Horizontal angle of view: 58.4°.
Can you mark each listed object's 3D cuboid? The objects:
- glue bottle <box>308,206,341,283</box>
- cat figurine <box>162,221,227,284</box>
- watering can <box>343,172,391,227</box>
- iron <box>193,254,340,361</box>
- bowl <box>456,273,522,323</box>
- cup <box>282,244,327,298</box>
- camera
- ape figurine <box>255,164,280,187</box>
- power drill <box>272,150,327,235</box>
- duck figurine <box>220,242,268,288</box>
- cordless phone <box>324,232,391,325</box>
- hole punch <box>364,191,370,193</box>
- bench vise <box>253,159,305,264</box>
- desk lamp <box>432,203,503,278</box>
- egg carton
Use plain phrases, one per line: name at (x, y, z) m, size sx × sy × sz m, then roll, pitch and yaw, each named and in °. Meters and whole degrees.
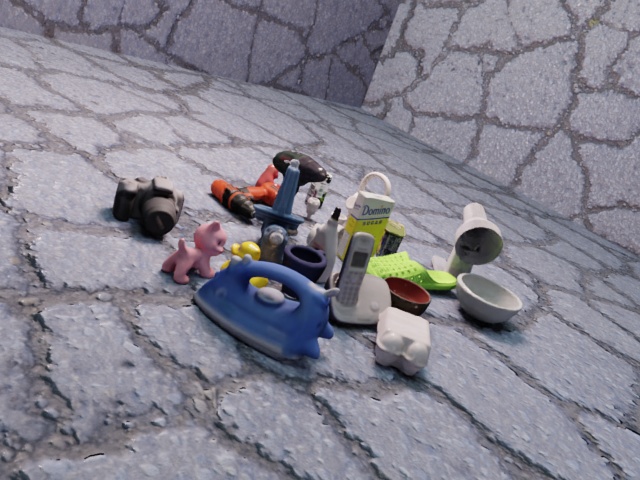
glue bottle at (0.012, 0.004, 1.258) m, size 0.078 × 0.173 × 0.037 m, roll 36°, pitch 26°, yaw 34°
cat figurine at (-0.229, 0.011, 1.096) m, size 0.067 × 0.118 × 0.128 m, roll 31°, pitch 23°, yaw 26°
watering can at (0.131, -0.091, 1.571) m, size 0.100 × 0.194 × 0.173 m, roll 24°, pitch 21°, yaw 10°
iron at (-0.092, 0.096, 0.983) m, size 0.258 × 0.141 × 0.119 m, roll 24°, pitch 21°, yaw 9°
bowl at (0.398, 0.153, 1.392) m, size 0.167 × 0.075 × 0.167 m, roll 18°, pitch 21°, yaw -7°
cup at (-0.035, 0.067, 1.174) m, size 0.091 × 0.095 × 0.118 m, roll 30°, pitch 23°, yaw 23°
camera at (-0.357, -0.076, 1.214) m, size 0.143 × 0.101 × 0.136 m, roll 11°, pitch 23°, yaw -24°
ape figurine at (-0.145, -0.175, 1.662) m, size 0.076 × 0.092 × 0.077 m, roll 7°, pitch 25°, yaw -31°
power drill at (-0.068, -0.124, 1.447) m, size 0.076 × 0.208 × 0.228 m, roll 6°, pitch 25°, yaw -33°
duck figurine at (-0.142, 0.048, 1.133) m, size 0.104 × 0.086 × 0.078 m, roll 30°, pitch 23°, yaw 24°
cordless phone at (0.092, 0.076, 1.141) m, size 0.148 × 0.185 × 0.094 m, roll 7°, pitch 25°, yaw -32°
hole punch at (0.153, -0.113, 1.788) m, size 0.108 × 0.091 × 0.101 m, roll 21°, pitch 21°, yaw 0°
bench vise at (-0.075, -0.057, 1.263) m, size 0.122 × 0.220 × 0.207 m, roll 10°, pitch 24°, yaw -26°
desk lamp at (0.387, 0.017, 1.518) m, size 0.118 × 0.213 × 0.203 m, roll 19°, pitch 21°, yaw -5°
egg carton at (0.156, 0.189, 1.087) m, size 0.107 × 0.069 × 0.150 m, roll 21°, pitch 21°, yaw -1°
